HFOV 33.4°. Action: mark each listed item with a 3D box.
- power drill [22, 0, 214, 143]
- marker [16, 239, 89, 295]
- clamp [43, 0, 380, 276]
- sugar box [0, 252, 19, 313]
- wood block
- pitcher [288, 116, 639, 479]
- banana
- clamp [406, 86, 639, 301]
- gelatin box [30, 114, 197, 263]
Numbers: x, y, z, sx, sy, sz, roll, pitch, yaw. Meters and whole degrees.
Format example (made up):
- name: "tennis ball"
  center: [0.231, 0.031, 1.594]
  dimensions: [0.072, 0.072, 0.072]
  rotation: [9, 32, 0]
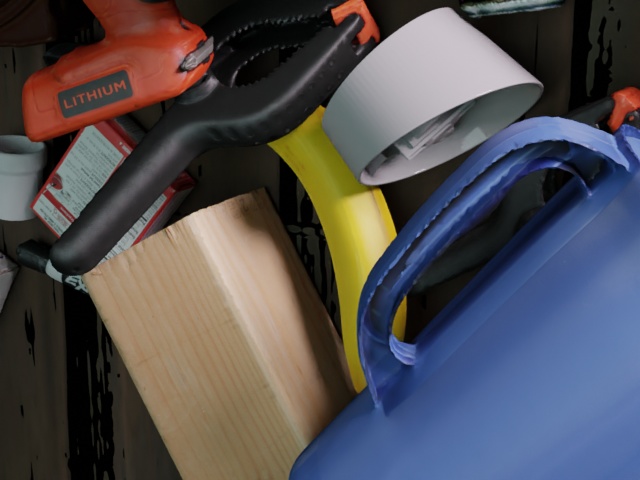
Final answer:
- name: "power drill"
  center: [-0.147, -0.147, 0.530]
  dimensions: [0.185, 0.057, 0.187]
  rotation: [-14, 113, 20]
- name: "marker"
  center: [-0.149, 0.028, 0.697]
  dimensions: [0.121, 0.020, 0.020]
  rotation: [22, 112, 19]
- name: "clamp"
  center: [-0.070, -0.088, 0.596]
  dimensions: [0.210, 0.036, 0.164]
  rotation: [-27, 54, 10]
- name: "sugar box"
  center: [-0.301, 0.008, 0.752]
  dimensions: [0.176, 0.048, 0.093]
  rotation: [35, 115, 10]
- name: "wood block"
  center: [-0.039, 0.086, 0.620]
  dimensions: [0.091, 0.090, 0.206]
  rotation: [-26, 91, 28]
- name: "pitcher"
  center: [0.090, 0.067, 0.485]
  dimensions: [0.243, 0.144, 0.149]
  rotation: [-45, 65, 22]
- name: "banana"
  center: [0.006, -0.012, 0.592]
  dimensions: [0.070, 0.037, 0.198]
  rotation: [-38, 72, 33]
- name: "clamp"
  center: [0.125, 0.005, 0.550]
  dimensions: [0.120, 0.039, 0.172]
  rotation: [38, 123, 6]
- name: "gelatin box"
  center: [-0.131, -0.028, 0.669]
  dimensions: [0.073, 0.030, 0.089]
  rotation: [44, 117, 8]
